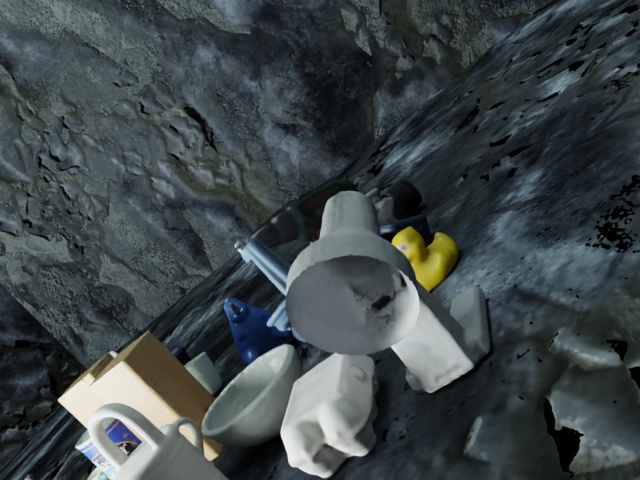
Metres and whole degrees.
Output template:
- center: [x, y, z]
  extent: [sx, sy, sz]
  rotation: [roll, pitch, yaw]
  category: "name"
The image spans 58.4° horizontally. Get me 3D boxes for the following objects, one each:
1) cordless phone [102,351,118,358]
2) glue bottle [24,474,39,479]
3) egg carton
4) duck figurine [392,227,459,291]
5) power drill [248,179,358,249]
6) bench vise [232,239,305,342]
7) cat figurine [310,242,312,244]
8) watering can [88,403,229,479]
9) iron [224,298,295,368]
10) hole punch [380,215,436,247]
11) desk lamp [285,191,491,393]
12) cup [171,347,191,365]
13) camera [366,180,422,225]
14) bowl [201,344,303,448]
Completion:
- center: [-0.423, 0.319, 1.375]
  extent: [0.147, 0.185, 0.094]
  rotation: [-42, 10, -7]
  category: "cordless phone"
- center: [-0.354, 0.395, 0.817]
  extent: [0.078, 0.173, 0.037]
  rotation: [-39, 10, 11]
  category: "glue bottle"
- center: [0.016, 0.186, 0.636]
  extent: [0.107, 0.069, 0.150]
  rotation: [-38, 10, 16]
  category: "egg carton"
- center: [0.145, 0.019, 0.835]
  extent: [0.105, 0.086, 0.077]
  rotation: [-44, 11, -20]
  category: "duck figurine"
- center: [0.010, 0.004, 1.052]
  extent: [0.230, 0.208, 0.075]
  rotation: [-45, 11, -23]
  category: "power drill"
- center: [-0.031, 0.067, 0.895]
  extent: [0.207, 0.220, 0.122]
  rotation: [-31, 14, 45]
  category: "bench vise"
- center: [0.014, 0.032, 1.177]
  extent: [0.067, 0.118, 0.128]
  rotation: [-37, 11, 17]
  category: "cat figurine"
- center: [-0.208, 0.281, 0.702]
  extent: [0.101, 0.194, 0.173]
  rotation: [-39, 10, 10]
  category: "watering can"
- center: [-0.141, 0.163, 1.118]
  extent: [0.119, 0.141, 0.258]
  rotation: [-43, 10, -12]
  category: "iron"
- center: [0.128, -0.002, 0.976]
  extent: [0.108, 0.091, 0.101]
  rotation: [-29, 15, 48]
  category: "hole punch"
- center: [0.069, 0.055, 0.587]
  extent: [0.117, 0.213, 0.203]
  rotation: [-36, 11, 24]
  category: "desk lamp"
- center: [-0.320, 0.309, 1.294]
  extent: [0.091, 0.095, 0.118]
  rotation: [-39, 10, 11]
  category: "cup"
- center: [0.142, -0.066, 1.174]
  extent: [0.137, 0.101, 0.143]
  rotation: [-42, 10, -8]
  category: "camera"
- center: [-0.079, 0.229, 0.794]
  extent: [0.167, 0.075, 0.167]
  rotation: [-39, 10, 9]
  category: "bowl"
